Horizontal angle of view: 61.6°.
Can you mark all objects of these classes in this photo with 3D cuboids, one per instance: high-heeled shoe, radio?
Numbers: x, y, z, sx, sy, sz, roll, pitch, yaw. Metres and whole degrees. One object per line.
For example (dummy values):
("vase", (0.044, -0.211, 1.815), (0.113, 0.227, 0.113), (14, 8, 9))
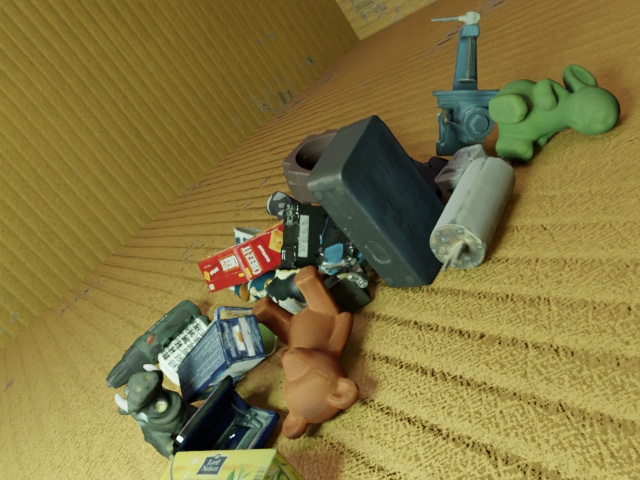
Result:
("high-heeled shoe", (-0.087, -0.044, 1.273), (0.249, 0.086, 0.145), (-16, 43, 58))
("radio", (0.093, -0.045, 0.752), (0.073, 0.229, 0.131), (-12, 37, 50))

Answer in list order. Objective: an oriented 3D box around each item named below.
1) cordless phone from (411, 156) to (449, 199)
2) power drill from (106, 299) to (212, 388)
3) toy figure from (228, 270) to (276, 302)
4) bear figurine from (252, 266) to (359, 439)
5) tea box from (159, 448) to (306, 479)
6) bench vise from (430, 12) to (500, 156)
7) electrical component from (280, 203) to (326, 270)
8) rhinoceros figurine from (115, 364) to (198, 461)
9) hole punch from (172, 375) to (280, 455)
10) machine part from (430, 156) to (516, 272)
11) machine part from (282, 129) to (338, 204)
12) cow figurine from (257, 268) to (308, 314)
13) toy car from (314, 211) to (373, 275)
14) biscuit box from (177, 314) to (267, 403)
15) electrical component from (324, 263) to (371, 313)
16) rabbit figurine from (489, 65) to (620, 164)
("cordless phone", (0.157, -0.121, 0.953), (0.147, 0.088, 0.184), (22, 39, 18))
("power drill", (-0.307, 0.214, 1.070), (0.232, 0.086, 0.207), (-47, 15, -32))
("toy figure", (-0.122, 0.093, 1.040), (0.154, 0.064, 0.058), (-17, 65, 51))
("bear figurine", (-0.021, 0.140, 0.684), (0.120, 0.132, 0.196), (-36, 14, 17))
("tea box", (-0.087, 0.271, 0.549), (0.170, 0.098, 0.068), (-21, 25, 40))
("bench vise", (0.253, -0.264, 0.934), (0.129, 0.240, 0.224), (2, 15, 11))
("electrical component", (-0.002, -0.003, 0.946), (0.058, 0.134, 0.114), (1, 85, 55))
("rhinoceros figurine", (-0.219, 0.235, 0.739), (0.073, 0.112, 0.190), (-48, -18, -31))
("hole punch", (-0.121, 0.251, 0.689), (0.142, 0.092, 0.115), (-54, -5, -32))
("machine part", (0.217, -0.042, 0.754), (0.079, 0.079, 0.243), (-16, 29, 44))
("machine part", (0.036, -0.162, 1.196), (0.201, 0.087, 0.201), (10, 41, 28))
("cow figurine", (-0.054, 0.086, 0.891), (0.167, 0.098, 0.068), (-6, 43, 54))
("toy car", (0.064, -0.002, 0.876), (0.109, 0.102, 0.162), (-18, 43, 40))
("biscuit box", (-0.143, 0.169, 0.745), (0.059, 0.063, 0.202), (-5, -25, -34))
("electrical component", (0.031, 0.080, 0.791), (0.102, 0.078, 0.045), (-32, 23, 14))
("rabbit figurine", (0.372, -0.193, 0.826), (0.170, 0.121, 0.159), (11, 41, 40))
